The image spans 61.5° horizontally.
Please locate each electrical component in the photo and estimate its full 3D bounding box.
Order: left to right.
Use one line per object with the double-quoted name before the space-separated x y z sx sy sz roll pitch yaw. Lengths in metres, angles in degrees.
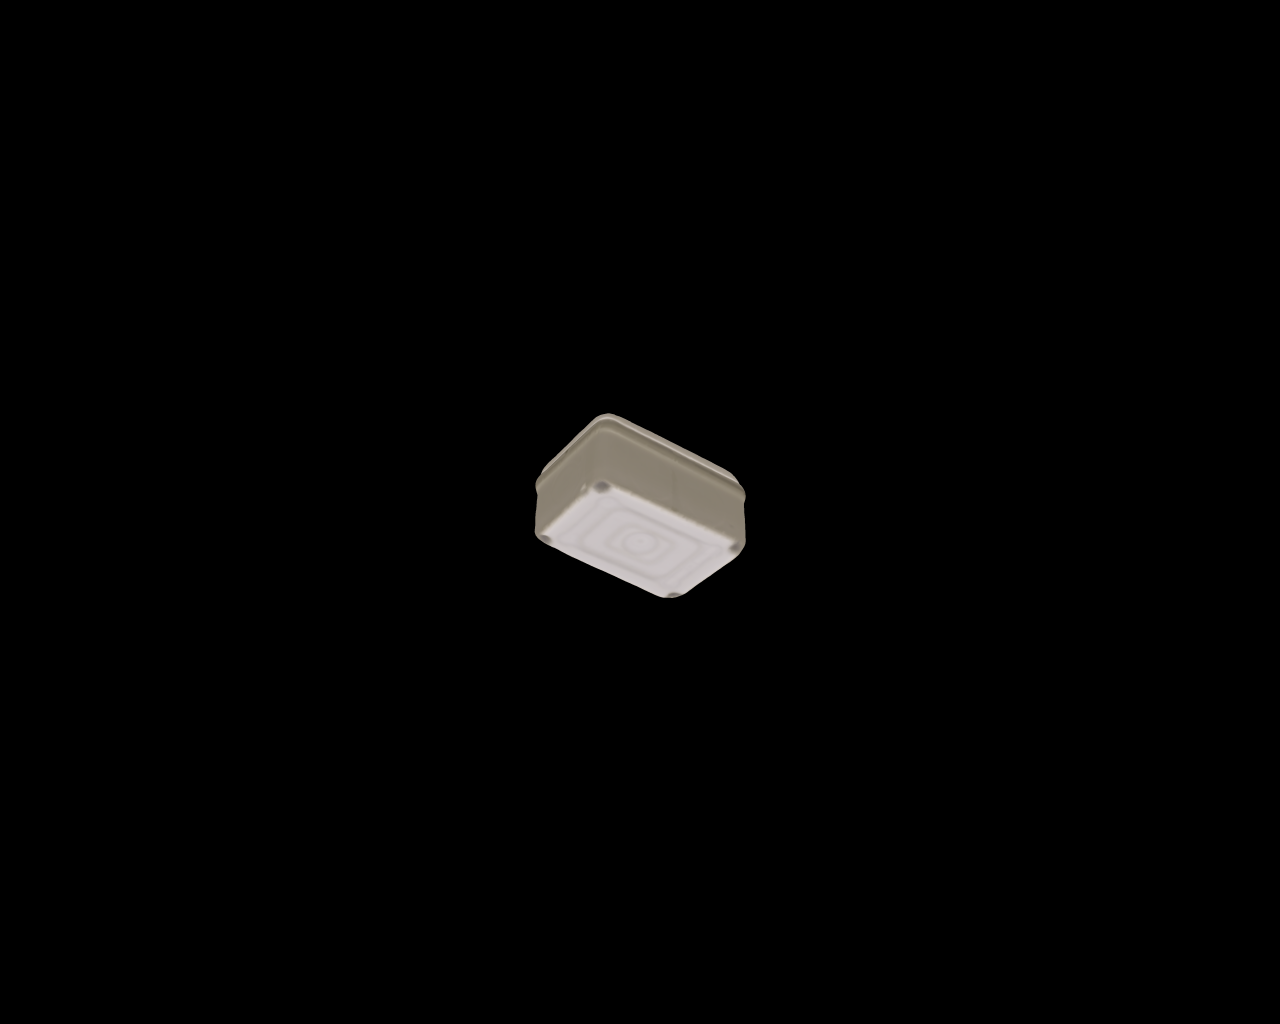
"electrical component" 0.001 -0.003 0.650 0.113 0.057 0.078 25 -45 -28
